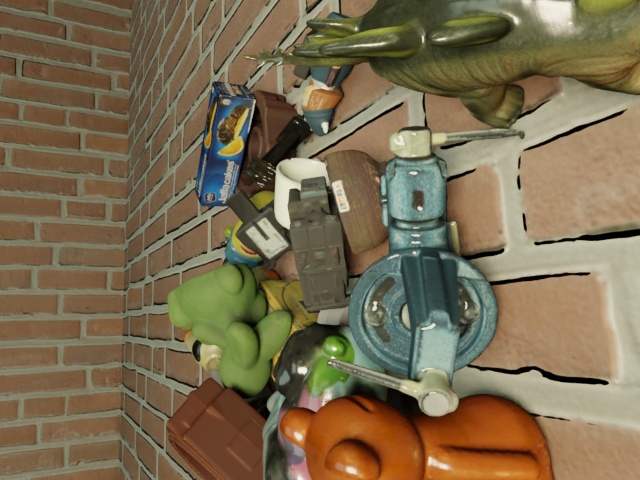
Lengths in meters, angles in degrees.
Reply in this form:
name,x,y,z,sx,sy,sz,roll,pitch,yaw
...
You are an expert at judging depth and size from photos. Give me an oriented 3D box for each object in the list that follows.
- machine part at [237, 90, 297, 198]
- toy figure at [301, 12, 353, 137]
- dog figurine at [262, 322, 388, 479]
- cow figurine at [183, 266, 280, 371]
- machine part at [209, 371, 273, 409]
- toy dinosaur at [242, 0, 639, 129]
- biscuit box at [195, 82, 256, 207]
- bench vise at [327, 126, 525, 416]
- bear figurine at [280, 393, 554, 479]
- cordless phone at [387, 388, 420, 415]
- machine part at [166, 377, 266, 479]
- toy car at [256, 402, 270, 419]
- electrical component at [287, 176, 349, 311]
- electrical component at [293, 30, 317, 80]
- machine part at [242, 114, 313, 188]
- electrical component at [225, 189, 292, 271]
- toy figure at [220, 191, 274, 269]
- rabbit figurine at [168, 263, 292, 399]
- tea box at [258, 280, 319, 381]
name,x,y,z,sx,sy,sz,roll,pitch,yaw
machine part,-0.093,-0.152,0.883,0.179,0.056,0.179,-7,82,63
toy figure,0.010,-0.210,0.695,0.058,0.064,0.154,27,118,13
dog figurine,-0.002,0.204,0.472,0.219,0.108,0.191,-84,8,-56
cow figurine,-0.133,0.124,0.858,0.195,0.085,0.127,-54,33,5
machine part,-0.129,0.244,0.886,0.243,0.079,0.079,40,123,57
toy dinosaur,0.091,-0.150,0.383,0.472,0.198,0.105,12,96,60
biscuit box,-0.161,-0.153,0.889,0.063,0.059,0.202,58,139,48
bench vise,0.083,0.030,0.419,0.241,0.129,0.223,-72,-10,-67
bear figurine,0.073,0.174,0.385,0.120,0.196,0.132,-4,85,59
cordless phone,0.064,0.246,0.543,0.146,0.089,0.184,125,150,-45
machine part,-0.101,0.284,0.689,0.201,0.087,0.201,39,152,11
toy car,-0.024,0.252,0.690,0.053,0.089,0.202,-48,12,-26
electrical component,-0.001,-0.002,0.620,0.115,0.058,0.134,-98,-1,-65
electrical component,-0.015,-0.250,0.731,0.063,0.021,0.094,-65,-1,36
machine part,-0.051,-0.133,0.755,0.084,0.039,0.139,-21,28,55
electrical component,-0.083,-0.022,0.762,0.075,0.119,0.048,-39,12,18
toy figure,-0.108,-0.009,0.871,0.180,0.082,0.089,132,133,-54
rabbit figurine,-0.101,0.118,0.698,0.159,0.121,0.170,-26,82,51
tea box,-0.034,0.132,0.727,0.170,0.068,0.098,45,126,54
